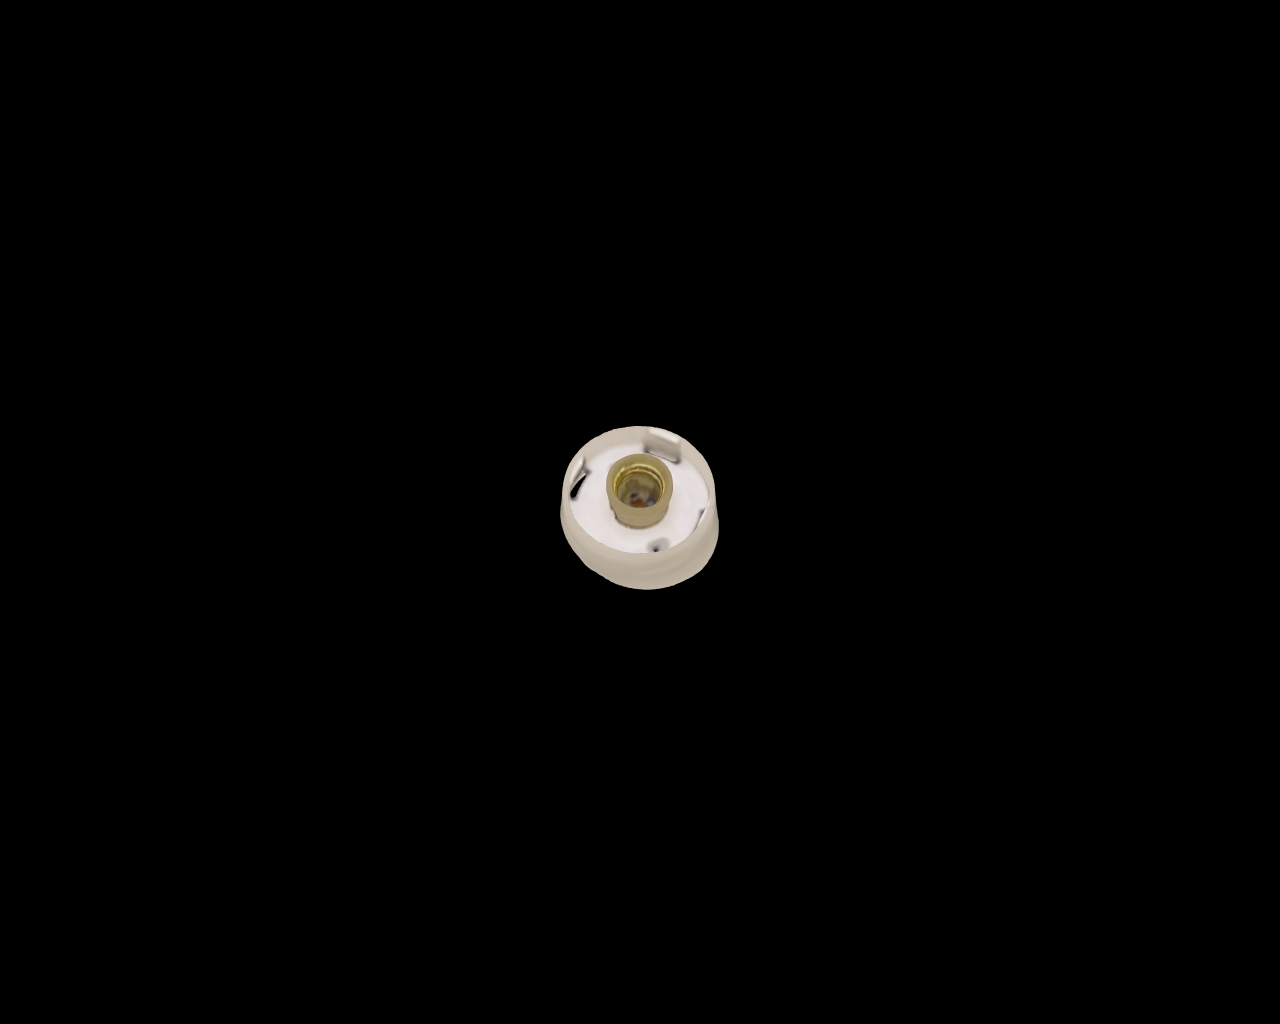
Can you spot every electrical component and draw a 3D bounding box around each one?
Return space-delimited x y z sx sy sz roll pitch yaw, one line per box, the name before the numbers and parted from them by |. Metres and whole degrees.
electrical component | 0.001 -0.003 0.650 0.099 0.099 0.064 0 -31 0
